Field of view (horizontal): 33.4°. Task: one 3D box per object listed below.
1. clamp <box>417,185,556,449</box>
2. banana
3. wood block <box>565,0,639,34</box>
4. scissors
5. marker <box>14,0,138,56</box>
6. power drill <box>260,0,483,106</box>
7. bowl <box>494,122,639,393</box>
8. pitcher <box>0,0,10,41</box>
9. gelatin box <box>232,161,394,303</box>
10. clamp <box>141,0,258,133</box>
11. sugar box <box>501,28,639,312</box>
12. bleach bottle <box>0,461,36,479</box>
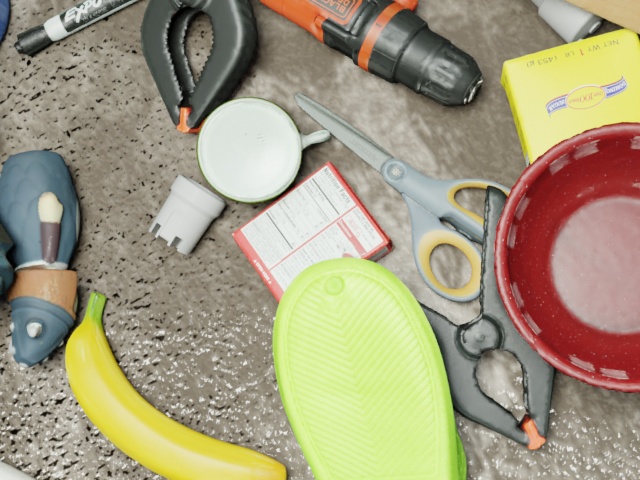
[{"bbox_3d":[0.109,0.053,0.704,0.120,0.039,0.171,-38,89,10],"label":"clamp"},{"bbox_3d":[-0.114,0.122,0.741,0.198,0.037,0.069,41,90,14],"label":"banana"},{"bbox_3d":[0.194,-0.203,0.676,0.206,0.091,0.090,22,65,-7],"label":"wood block"},{"bbox_3d":[0.053,-0.026,0.750,0.202,0.016,0.096,23,87,15],"label":"scissors"},{"bbox_3d":[-0.178,-0.173,0.813,0.121,0.020,0.020,-26,77,4],"label":"marker"},{"bbox_3d":[0.071,-0.206,0.756,0.184,0.057,0.187,33,87,14],"label":"power drill"},{"bbox_3d":[0.188,0.012,0.655,0.162,0.055,0.162,-1,82,8],"label":"bowl"},{"bbox_3d":[-0.301,-0.189,0.722,0.145,0.242,0.149,-16,78,6],"label":"pitcher"},{"bbox_3d":[-0.005,0.001,0.748,0.089,0.030,0.073,-37,75,2],"label":"gelatin box"},{"bbox_3d":[-0.076,-0.182,0.758,0.165,0.036,0.210,1,95,28],"label":"clamp"},{"bbox_3d":[0.188,-0.045,0.714,0.093,0.048,0.176,-15,77,7],"label":"sugar box"},{"bbox_3d":[-0.266,0.193,0.743,0.251,0.068,0.102,19,84,10],"label":"bleach bottle"}]
